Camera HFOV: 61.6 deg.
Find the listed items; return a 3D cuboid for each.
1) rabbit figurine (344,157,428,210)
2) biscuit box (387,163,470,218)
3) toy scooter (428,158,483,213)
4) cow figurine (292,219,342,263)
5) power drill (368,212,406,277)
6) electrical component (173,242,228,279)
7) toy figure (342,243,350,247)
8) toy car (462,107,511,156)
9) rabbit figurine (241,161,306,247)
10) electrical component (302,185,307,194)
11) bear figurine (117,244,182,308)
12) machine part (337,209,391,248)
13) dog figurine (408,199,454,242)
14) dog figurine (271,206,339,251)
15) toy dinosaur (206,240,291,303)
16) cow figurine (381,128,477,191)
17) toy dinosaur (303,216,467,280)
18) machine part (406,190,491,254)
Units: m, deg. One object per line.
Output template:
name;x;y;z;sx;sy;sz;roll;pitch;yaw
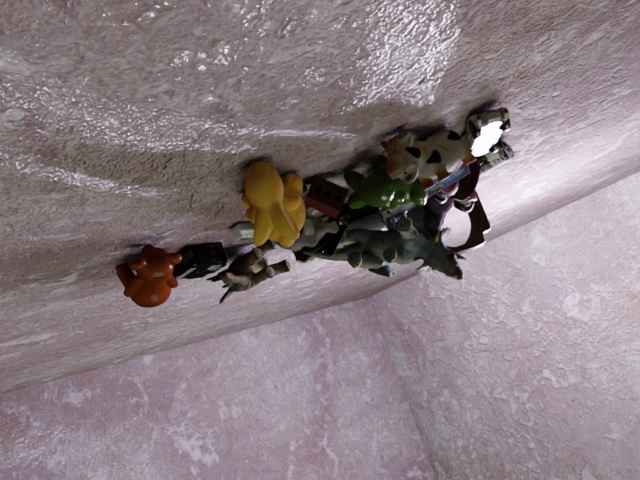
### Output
rabbit figurine;0.126;-0.118;1.108;0.159;0.121;0.170;-2;-167;29
biscuit box;0.232;-0.135;1.211;0.203;0.063;0.059;-32;139;16
toy scooter;0.328;-0.146;1.291;0.184;0.075;0.135;13;108;-37
cow figurine;-0.003;-0.005;1.425;0.167;0.098;0.068;-25;161;23
power drill;0.205;0.002;1.597;0.086;0.207;0.232;11;-176;17
electrical component;-0.296;0.052;1.318;0.115;0.058;0.134;-27;166;36
toy figure;0.094;-0.010;1.587;0.089;0.082;0.180;21;151;-34
toy car;0.340;-0.222;1.119;0.074;0.056;0.201;-14;166;4
rabbit figurine;-0.094;-0.065;0.970;0.122;0.162;0.173;-8;150;5
electrical component;-0.074;-0.094;1.111;0.094;0.021;0.063;-21;167;12
bear figurine;-0.374;0.061;1.172;0.120;0.132;0.195;-15;149;-26
machine part;0.092;-0.039;1.473;0.243;0.079;0.079;-22;167;16
dog figurine;0.301;-0.054;1.402;0.192;0.219;0.108;-23;170;19
dog figurine;-0.070;-0.014;1.234;0.172;0.121;0.190;-10;166;-31
toy dinosaur;-0.190;0.079;1.451;0.199;0.105;0.471;-26;177;12
cow figurine;0.204;-0.166;1.047;0.195;0.127;0.085;-28;175;-35
toy dinosaur;0.168;0.023;1.330;0.405;0.131;0.192;1;168;40
machine part;0.361;-0.054;1.525;0.201;0.201;0.087;-18;169;-8
